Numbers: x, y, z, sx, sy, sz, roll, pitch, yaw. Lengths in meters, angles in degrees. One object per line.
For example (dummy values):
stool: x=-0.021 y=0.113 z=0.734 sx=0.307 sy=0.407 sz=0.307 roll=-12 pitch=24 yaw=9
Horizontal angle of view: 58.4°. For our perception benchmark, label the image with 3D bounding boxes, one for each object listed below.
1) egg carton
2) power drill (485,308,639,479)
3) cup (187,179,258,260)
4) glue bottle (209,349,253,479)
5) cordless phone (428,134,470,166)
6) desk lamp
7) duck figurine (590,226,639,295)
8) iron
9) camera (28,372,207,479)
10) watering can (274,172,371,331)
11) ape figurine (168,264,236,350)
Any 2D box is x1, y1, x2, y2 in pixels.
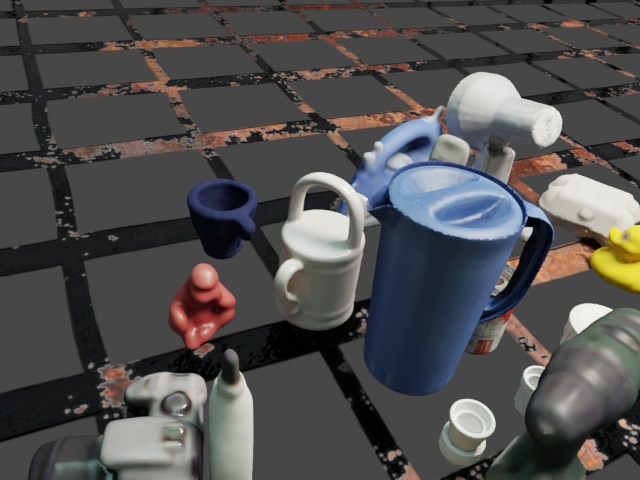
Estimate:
egg carton: x=0.437 y=-0.048 z=0.932 sx=0.150 sy=0.069 sz=0.107 roll=27 pitch=41 yaw=23
power drill: x=0.222 y=0.160 z=0.508 sx=0.075 sy=0.208 sz=0.230 roll=34 pitch=45 yaw=31
cup: x=-0.123 y=-0.015 z=0.767 sx=0.092 sy=0.095 sz=0.117 roll=-22 pitch=46 yaw=-33
glue bottle: x=-0.077 y=0.154 z=0.491 sx=0.037 sy=0.173 sz=0.078 roll=-2 pitch=38 yaw=-13
cordless phone: x=0.191 y=-0.041 z=0.782 sx=0.147 sy=0.185 sz=0.094 roll=26 pitch=41 yaw=23
desk lamp: x=0.283 y=-0.134 z=0.897 sx=0.118 sy=0.213 sz=0.202 roll=-11 pitch=41 yaw=-22
duck figurine: x=0.457 y=0.022 z=0.830 sx=0.078 sy=0.086 sz=0.104 roll=-26 pitch=48 yaw=-36
iron: x=0.117 y=-0.120 z=0.908 sx=0.118 sy=0.141 sz=0.259 roll=32 pitch=44 yaw=29
camera: x=-0.169 y=0.184 z=0.495 sx=0.137 sy=0.101 sz=0.143 roll=1 pitch=38 yaw=-9
watering can: x=0.004 y=0.002 z=0.686 sx=0.101 sy=0.194 sz=0.173 roll=12 pitch=37 yaw=6
ape figurine: x=-0.136 y=0.068 z=0.659 sx=0.078 sy=0.092 sz=0.076 roll=-3 pitch=38 yaw=-13
